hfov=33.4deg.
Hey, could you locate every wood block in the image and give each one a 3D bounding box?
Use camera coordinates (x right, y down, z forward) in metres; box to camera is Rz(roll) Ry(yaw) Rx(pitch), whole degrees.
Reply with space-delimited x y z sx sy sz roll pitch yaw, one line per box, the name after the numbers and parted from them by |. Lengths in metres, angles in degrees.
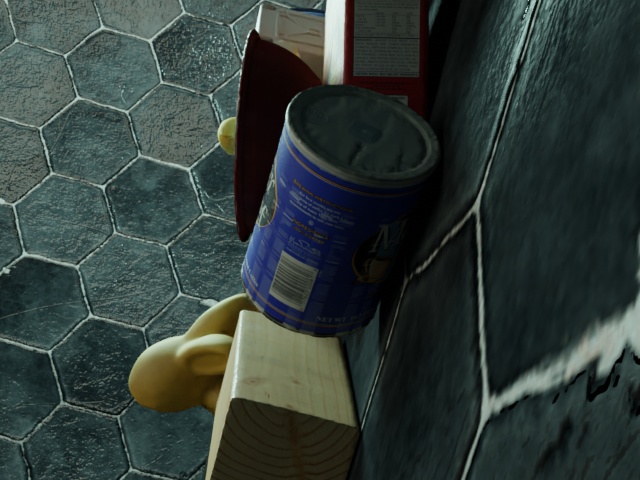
-0.030 0.132 0.802 0.206 0.090 0.091 -102 27 -78 | wood block

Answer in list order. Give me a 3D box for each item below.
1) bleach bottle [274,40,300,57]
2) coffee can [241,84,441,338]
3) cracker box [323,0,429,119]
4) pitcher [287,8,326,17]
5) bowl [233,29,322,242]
-0.023 -0.064 0.961 0.251 0.068 0.102 85 178 -47 | bleach bottle
0.011 -0.019 0.719 0.102 0.102 0.140 -81 8 -51 | coffee can
0.039 -0.191 0.843 0.164 0.072 0.214 -179 89 -85 | cracker box
-0.017 -0.162 1.340 0.145 0.148 0.243 44 133 37 | pitcher
-0.028 -0.077 0.808 0.162 0.055 0.162 5 -91 -88 | bowl
